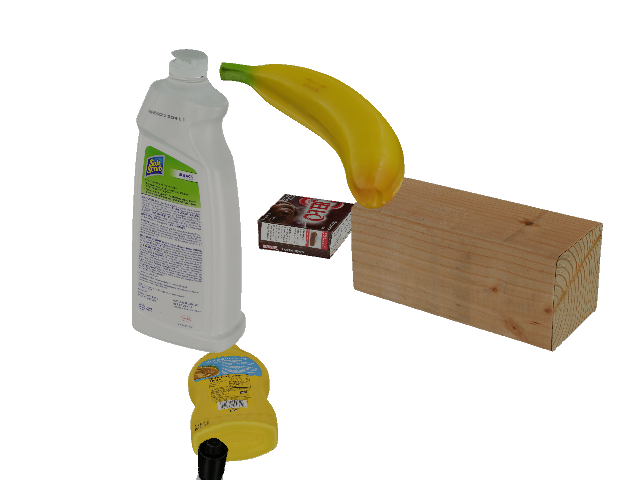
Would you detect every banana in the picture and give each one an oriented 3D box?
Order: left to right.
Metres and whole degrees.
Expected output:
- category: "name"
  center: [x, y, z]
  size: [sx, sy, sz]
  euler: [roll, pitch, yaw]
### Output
- category: "banana"
  center: [0.007, -0.069, 0.668]
  size: [0.069, 0.037, 0.198]
  euler: [-17, 35, -24]

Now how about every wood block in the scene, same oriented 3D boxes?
- category: "wood block"
  center: [0.137, 0.015, 0.965]
  size: [0.206, 0.090, 0.090]
  euler: [16, 31, 35]

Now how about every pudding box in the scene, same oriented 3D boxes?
- category: "pudding box"
  center: [-0.016, -0.018, 1.252]
  size: [0.090, 0.039, 0.113]
  euler: [7, 23, 13]

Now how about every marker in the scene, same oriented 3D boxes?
- category: "marker"
  center: [-0.074, 0.177, 0.694]
  size: [0.020, 0.121, 0.020]
  euler: [7, 31, -4]

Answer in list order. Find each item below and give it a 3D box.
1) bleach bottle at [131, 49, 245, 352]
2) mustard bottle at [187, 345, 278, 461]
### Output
- category: "bleach bottle"
  center: [-0.108, -0.034, 0.904]
  size: [0.103, 0.251, 0.068]
  euler: [13, 25, 15]
- category: "mustard bottle"
  center: [-0.106, 0.176, 1.249]
  size: [0.096, 0.058, 0.191]
  euler: [-6, 29, -6]
